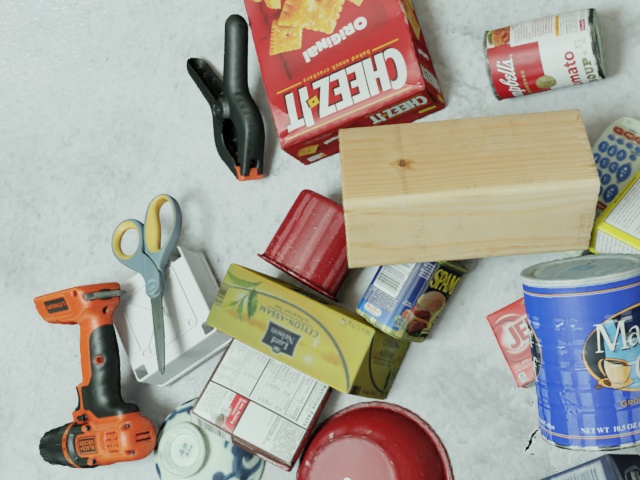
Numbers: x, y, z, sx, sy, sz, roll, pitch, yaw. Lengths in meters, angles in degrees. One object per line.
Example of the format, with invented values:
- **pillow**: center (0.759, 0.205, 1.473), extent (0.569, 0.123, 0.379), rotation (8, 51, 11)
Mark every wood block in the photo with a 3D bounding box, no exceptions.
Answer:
- **wood block**: center (0.123, -0.044, 0.912), extent (0.206, 0.090, 0.091), rotation (-4, 50, 2)

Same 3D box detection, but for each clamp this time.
- **clamp**: center (-0.100, -0.143, 1.142), extent (0.120, 0.039, 0.171), rotation (-16, 82, 62)

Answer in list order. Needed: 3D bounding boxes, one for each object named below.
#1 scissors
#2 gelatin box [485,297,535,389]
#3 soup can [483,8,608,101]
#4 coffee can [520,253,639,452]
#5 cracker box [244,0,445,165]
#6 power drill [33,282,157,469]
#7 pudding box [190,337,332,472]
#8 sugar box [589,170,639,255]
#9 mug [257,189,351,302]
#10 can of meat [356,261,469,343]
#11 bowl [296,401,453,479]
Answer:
- **scissors**: center (-0.183, 0.046, 1.093), extent (0.096, 0.016, 0.201), rotation (-11, 61, 30)
- **gelatin box**: center (0.204, 0.083, 0.960), extent (0.089, 0.030, 0.073), rotation (-29, 68, 17)
- **soup can**: center (0.210, -0.173, 0.995), extent (0.102, 0.068, 0.068), rotation (-9, 74, 23)
- **coffee can**: center (0.224, 0.089, 0.874), extent (0.103, 0.102, 0.140), rotation (-6, 98, 24)
- **cracker box**: center (0.017, -0.208, 1.094), extent (0.164, 0.072, 0.214), rotation (-21, 70, 20)
- **power drill**: center (-0.247, 0.144, 1.111), extent (0.185, 0.057, 0.187), rotation (-15, 85, 43)
- **pudding box**: center (-0.056, 0.158, 1.032), extent (0.113, 0.039, 0.090), rotation (26, 68, 8)
- **sugar box**: center (0.326, 0.009, 0.892), extent (0.176, 0.048, 0.093), rotation (33, 64, 26)
- **mug**: center (-0.007, 0.001, 1.056), extent (0.081, 0.093, 0.117), rotation (-60, 25, -3)
- **can of meat**: center (0.084, 0.046, 0.986), extent (0.057, 0.102, 0.084), rotation (31, 94, 25)
- **bowl**: center (0.039, 0.229, 0.991), extent (0.162, 0.055, 0.162), rotation (-6, 75, 24)
